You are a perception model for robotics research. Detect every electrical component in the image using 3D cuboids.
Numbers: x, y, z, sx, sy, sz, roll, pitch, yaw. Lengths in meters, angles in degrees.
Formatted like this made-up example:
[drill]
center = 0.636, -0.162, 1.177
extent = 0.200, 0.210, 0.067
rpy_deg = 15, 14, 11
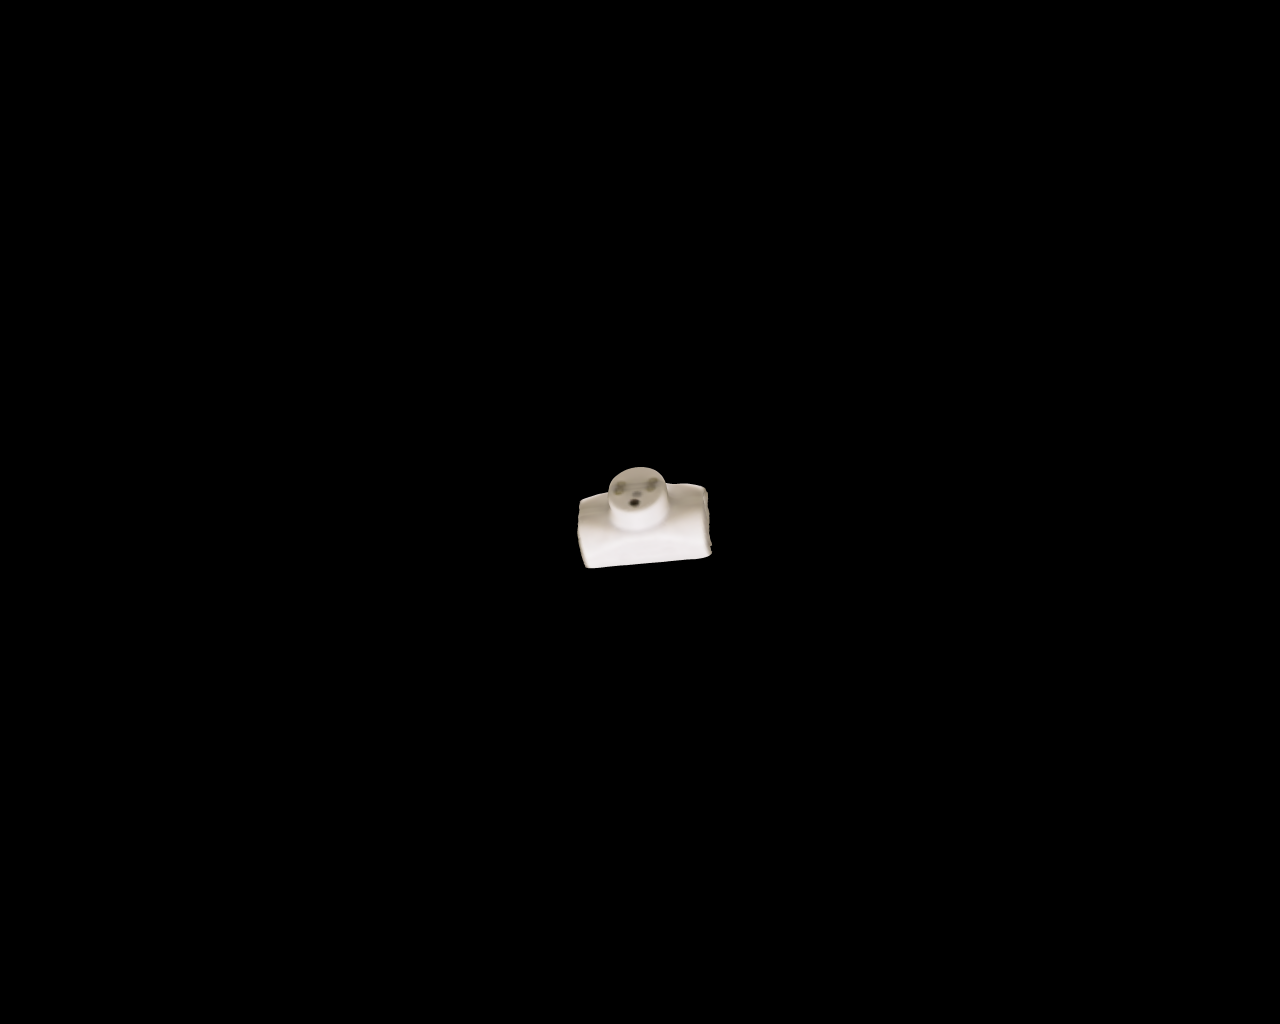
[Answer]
[electrical component]
center = 0.001, -0.003, 0.650
extent = 0.077, 0.044, 0.079
rpy_deg = -6, -43, 7
